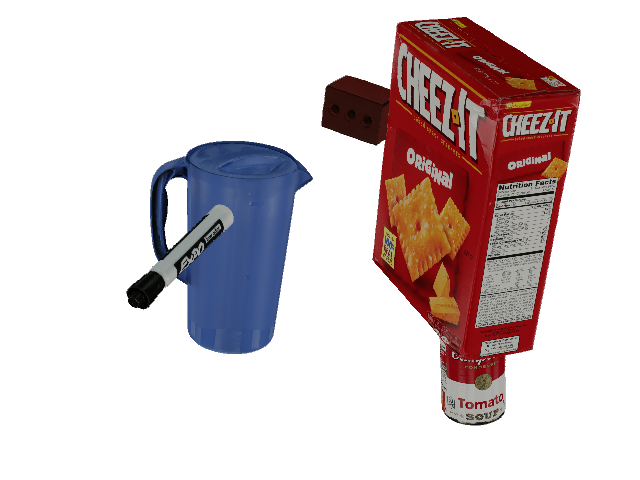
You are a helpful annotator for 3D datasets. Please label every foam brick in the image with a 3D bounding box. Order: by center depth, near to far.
[{"bbox_3d":[0.047,-0.153,1.249,0.078,0.053,0.051,22,33,24],"label":"foam brick"}]

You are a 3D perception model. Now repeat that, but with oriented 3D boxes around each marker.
[{"bbox_3d":[-0.100,0.011,0.766,0.020,0.020,0.121,0,31,31],"label":"marker"}]

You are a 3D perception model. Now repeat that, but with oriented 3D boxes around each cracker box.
[{"bbox_3d":[0.107,-0.041,0.811,0.072,0.214,0.164,-9,31,-21],"label":"cracker box"}]

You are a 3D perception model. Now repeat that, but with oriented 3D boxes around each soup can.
[{"bbox_3d":[0.157,0.130,1.102,0.068,0.102,0.068,-4,22,1],"label":"soup can"}]

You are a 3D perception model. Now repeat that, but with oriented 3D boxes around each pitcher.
[{"bbox_3d":[-0.111,0.009,1.282,0.149,0.243,0.144,20,26,29],"label":"pitcher"}]
